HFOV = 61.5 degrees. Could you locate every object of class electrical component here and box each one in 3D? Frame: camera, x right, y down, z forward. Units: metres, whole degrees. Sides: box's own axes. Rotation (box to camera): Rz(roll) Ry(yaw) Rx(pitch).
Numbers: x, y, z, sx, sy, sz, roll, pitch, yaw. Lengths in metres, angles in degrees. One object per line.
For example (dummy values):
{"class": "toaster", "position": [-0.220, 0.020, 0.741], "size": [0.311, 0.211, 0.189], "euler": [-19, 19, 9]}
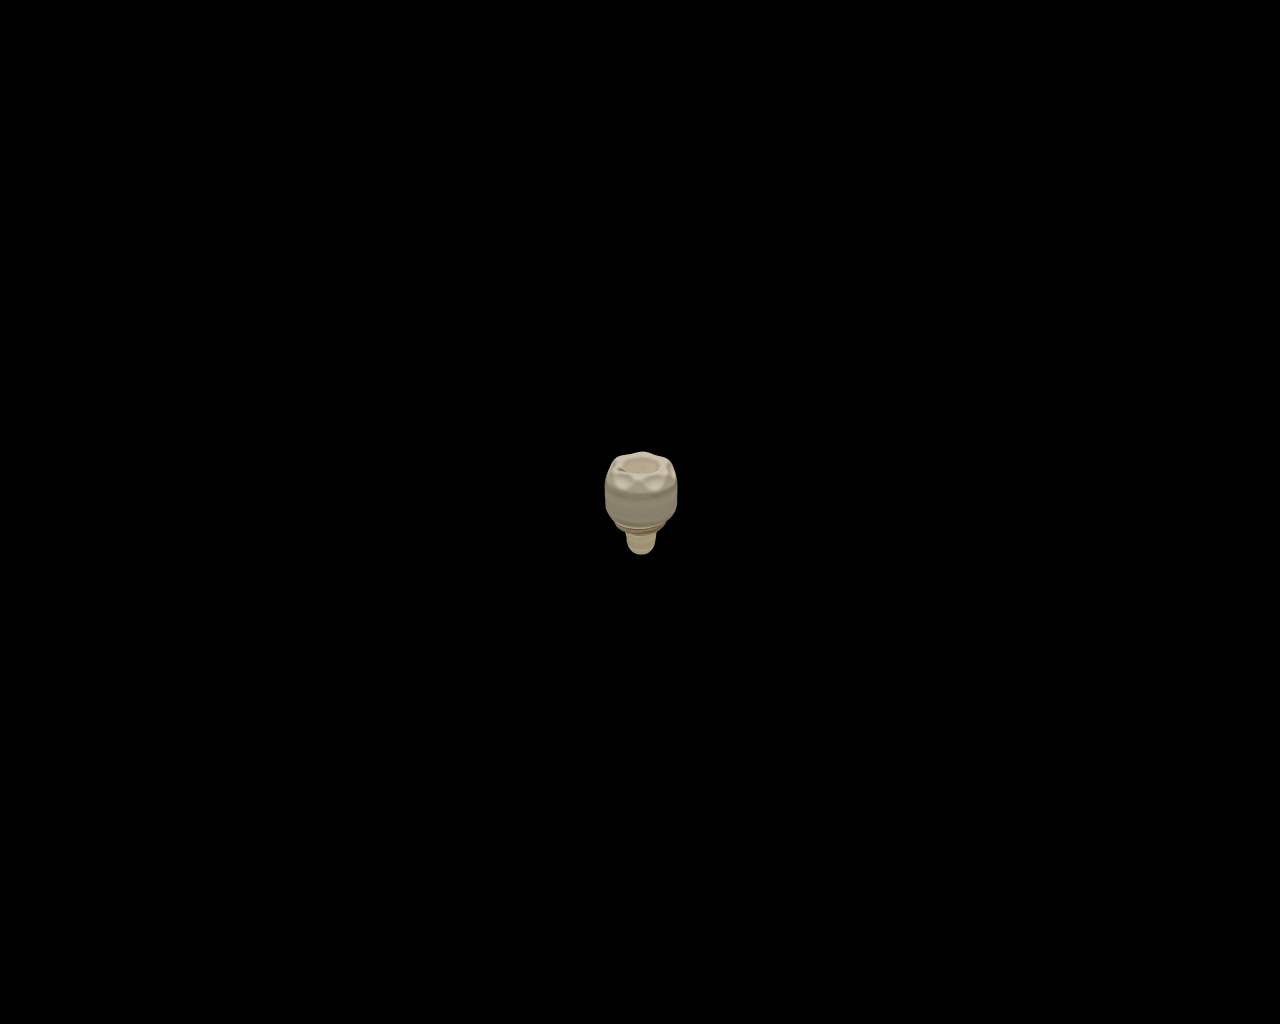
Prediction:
{"class": "electrical component", "position": [0.001, -0.003, 0.650], "size": [0.043, 0.062, 0.043], "euler": [0, 30, 0]}
